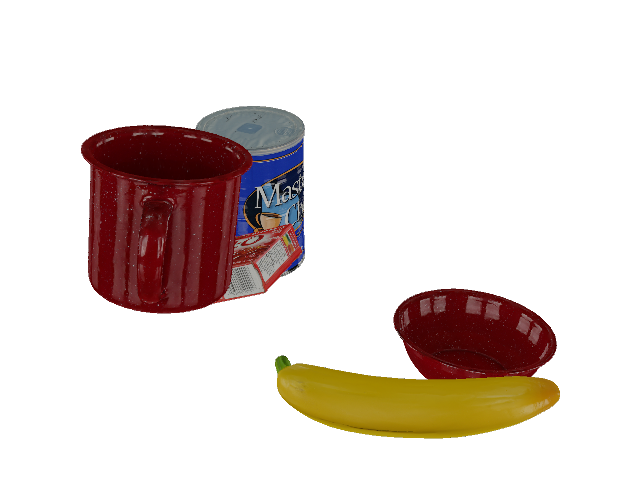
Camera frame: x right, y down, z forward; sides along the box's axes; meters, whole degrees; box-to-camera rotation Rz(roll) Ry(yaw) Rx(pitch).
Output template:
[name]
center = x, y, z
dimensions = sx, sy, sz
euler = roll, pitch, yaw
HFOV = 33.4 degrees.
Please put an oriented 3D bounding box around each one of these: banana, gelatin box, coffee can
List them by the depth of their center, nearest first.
[banana]
center = 0.051, 0.099, 0.691
dimensions = 0.198, 0.037, 0.069
euler = 5, 32, 19
[gelatin box]
center = -0.069, 0.020, 0.846
dimensions = 0.089, 0.030, 0.073
euler = -12, 19, 29
[coffee can]
center = -0.066, -0.046, 1.033
dimensions = 0.103, 0.140, 0.103
euler = 0, 30, 0

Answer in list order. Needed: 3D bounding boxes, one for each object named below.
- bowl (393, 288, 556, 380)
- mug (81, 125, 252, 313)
[bowl]
center = 0.150, 0.110, 1.065
dimensions = 0.162, 0.055, 0.162
euler = 5, 26, -2
[mug]
center = -0.087, -0.007, 0.586
dimensions = 0.093, 0.081, 0.117
euler = 4, 23, -7
